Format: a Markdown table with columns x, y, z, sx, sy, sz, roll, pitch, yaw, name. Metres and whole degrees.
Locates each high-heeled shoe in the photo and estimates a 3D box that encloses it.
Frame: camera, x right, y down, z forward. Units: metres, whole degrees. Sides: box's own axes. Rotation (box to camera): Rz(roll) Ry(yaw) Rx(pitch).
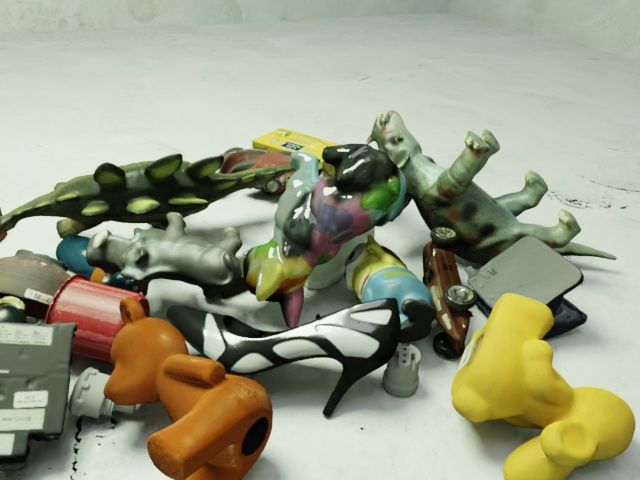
| x | y | z | sx | sy | sz | roll | pitch | yaw | name |
| --- | --- | --- | --- | --- | --- | --- | --- | --- | --- |
| -0.041 | 0.083 | 0.585 | 0.249 | 0.145 | 0.086 | 26 | -6 | 12 | high-heeled shoe |

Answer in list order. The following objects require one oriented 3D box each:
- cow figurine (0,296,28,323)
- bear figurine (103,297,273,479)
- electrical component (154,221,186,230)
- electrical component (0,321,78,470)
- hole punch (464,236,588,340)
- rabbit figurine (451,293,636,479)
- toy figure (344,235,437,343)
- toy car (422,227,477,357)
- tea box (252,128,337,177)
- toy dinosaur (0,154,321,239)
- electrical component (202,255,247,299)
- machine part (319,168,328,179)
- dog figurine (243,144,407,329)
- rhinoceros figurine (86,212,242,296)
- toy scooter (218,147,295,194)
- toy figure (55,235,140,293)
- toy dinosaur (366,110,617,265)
| x | y | z | sx | sy | sz | roll | pitch | yaw | name |
| --- | --- | --- | --- | --- | --- | --- | --- | --- | --- |
| -0.376 | 0.123 | 0.539 | 0.167 | 0.098 | 0.068 | -25 | 47 | -38 | cow figurine |
| -0.145 | 0.144 | 0.495 | 0.196 | 0.120 | 0.132 | 22 | 38 | 25 | bear figurine |
| -0.228 | 0.009 | 0.768 | 0.021 | 0.063 | 0.094 | 21 | 35 | 28 | electrical component |
| -0.294 | 0.141 | 0.495 | 0.115 | 0.058 | 0.134 | 9 | 64 | -22 | electrical component |
| 0.269 | 0.074 | 0.699 | 0.116 | 0.092 | 0.142 | -32 | 40 | 0 | hole punch |
| 0.224 | 0.156 | 0.523 | 0.173 | 0.121 | 0.162 | 29 | 39 | 6 | rabbit figurine |
| 0.088 | 0.065 | 0.677 | 0.089 | 0.082 | 0.180 | 37 | 5 | -28 | toy figure |
| 0.158 | 0.062 | 0.689 | 0.053 | 0.089 | 0.202 | 7 | 32 | 1 | toy car |
| -0.040 | -0.162 | 1.062 | 0.170 | 0.068 | 0.098 | 21 | 35 | 26 | tea box |
| -0.227 | -0.072 | 0.791 | 0.471 | 0.105 | 0.199 | -18 | 9 | -30 | toy dinosaur |
| -0.120 | 0.042 | 0.740 | 0.102 | 0.045 | 0.078 | -18 | 38 | -30 | electrical component |
| 0.016 | -0.065 | 0.818 | 0.084 | 0.039 | 0.139 | -19 | 39 | -23 | machine part |
| -0.001 | -0.002 | 0.666 | 0.192 | 0.108 | 0.219 | -1 | 56 | 34 | dog figurine |
| -0.185 | 0.024 | 0.653 | 0.190 | 0.073 | 0.112 | 9 | 35 | 8 | rhinoceros figurine |
| -0.129 | -0.121 | 0.982 | 0.184 | 0.075 | 0.135 | 14 | 32 | 24 | toy scooter |
| -0.290 | 0.040 | 0.720 | 0.155 | 0.064 | 0.057 | 26 | -1 | 26 | toy figure |
| 0.231 | -0.036 | 0.791 | 0.405 | 0.192 | 0.131 | 40 | 32 | -8 | toy dinosaur |
